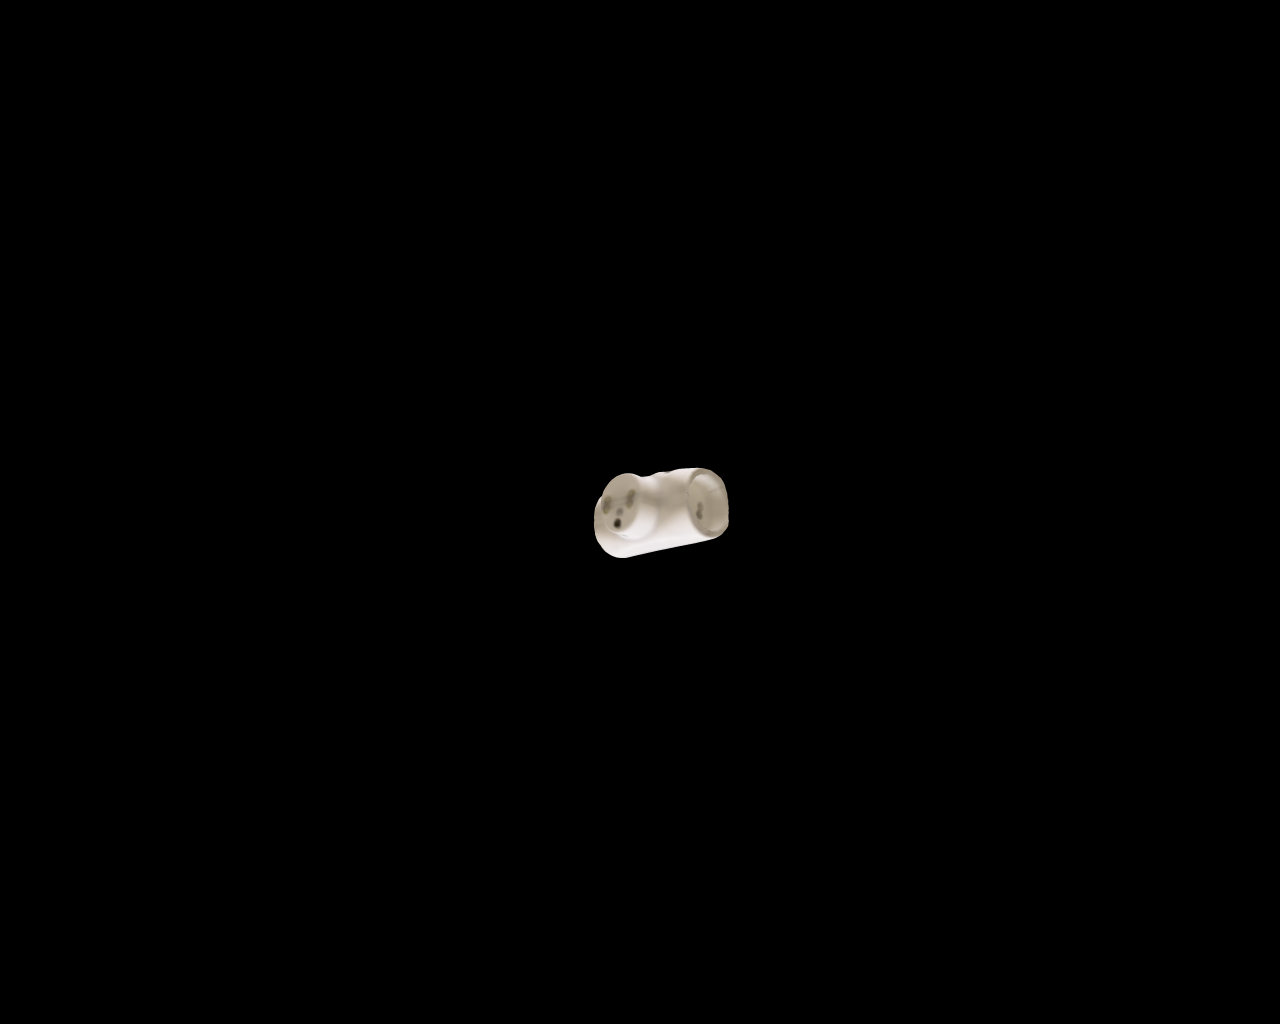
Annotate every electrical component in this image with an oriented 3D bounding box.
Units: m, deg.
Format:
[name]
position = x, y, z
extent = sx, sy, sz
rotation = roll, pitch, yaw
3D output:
[electrical component]
position = 0.001, -0.003, 0.650
extent = 0.077, 0.044, 0.079
rotation = -14, -21, 40
